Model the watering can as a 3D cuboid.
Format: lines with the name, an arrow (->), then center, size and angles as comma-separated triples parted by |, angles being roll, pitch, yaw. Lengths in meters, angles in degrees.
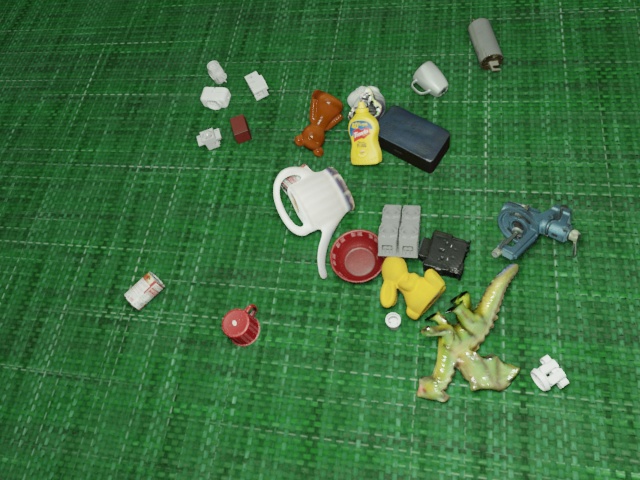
watering can -> 0.005, -0.077, 1.533 | 0.225, 0.103, 0.350 | -27, 81, -11

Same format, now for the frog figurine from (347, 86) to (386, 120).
frog figurine -> 0.148, -0.436, 1.683 | 0.122, 0.162, 0.135 | 13, 108, -4

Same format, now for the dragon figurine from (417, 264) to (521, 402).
dragon figurine -> 0.404, 0.260, 1.307 | 0.411, 0.121, 0.244 | -32, 80, -3
